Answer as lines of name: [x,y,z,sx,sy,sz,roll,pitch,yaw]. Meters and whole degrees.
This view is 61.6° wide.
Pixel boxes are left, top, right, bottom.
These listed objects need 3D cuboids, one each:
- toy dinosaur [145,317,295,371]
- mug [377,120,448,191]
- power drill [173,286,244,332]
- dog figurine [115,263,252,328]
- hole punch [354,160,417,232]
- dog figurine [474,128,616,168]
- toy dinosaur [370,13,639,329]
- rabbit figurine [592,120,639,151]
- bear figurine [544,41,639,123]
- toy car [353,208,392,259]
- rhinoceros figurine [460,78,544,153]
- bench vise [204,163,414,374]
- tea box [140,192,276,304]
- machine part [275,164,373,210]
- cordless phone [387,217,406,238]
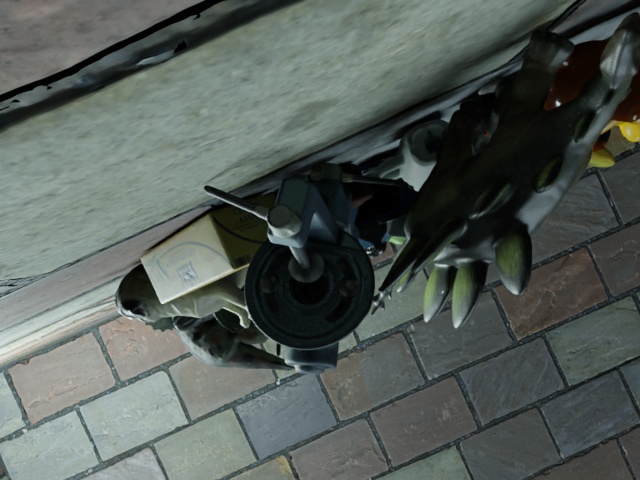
toy dinosaur: [-0.217,0.173,1.083,0.192,0.405,0.131,-44,155,-7]
mug: [0.119,-0.100,0.635,0.110,0.080,0.107,-13,172,9]
power drill: [-0.159,0.103,0.946,0.232,0.086,0.207,-37,-174,-12]
dog figurine: [-0.179,0.037,0.760,0.190,0.172,0.121,11,150,-13]
hole punch: [0.093,-0.068,0.799,0.116,0.092,0.142,-15,175,-39]
dog figurine: [0.330,-0.144,0.829,0.191,0.108,0.219,-28,-160,-29]
toy dinosaur: [0.131,-0.024,0.495,0.198,0.105,0.471,-59,176,-19]
rabbit figurine: [0.333,-0.149,0.663,0.173,0.122,0.162,-50,150,1]
bear figurine: [0.294,-0.148,0.463,0.196,0.132,0.120,-31,139,-1]
toy car: [0.100,-0.051,0.992,0.161,0.109,0.103,-64,-174,11]
rhinoceros figurine: [0.209,-0.143,0.609,0.112,0.073,0.190,-14,-177,7]
bench vise: [-0.004,0.003,0.494,0.129,0.223,0.240,13,162,15]
tea box: [-0.122,0.011,0.625,0.170,0.068,0.098,-23,-179,43]
machine part: [-0.020,-0.043,0.706,0.179,0.056,0.179,-25,179,-1]
cordless phone: [0.199,-0.059,0.841,0.088,0.146,0.184,0,-179,-43]
